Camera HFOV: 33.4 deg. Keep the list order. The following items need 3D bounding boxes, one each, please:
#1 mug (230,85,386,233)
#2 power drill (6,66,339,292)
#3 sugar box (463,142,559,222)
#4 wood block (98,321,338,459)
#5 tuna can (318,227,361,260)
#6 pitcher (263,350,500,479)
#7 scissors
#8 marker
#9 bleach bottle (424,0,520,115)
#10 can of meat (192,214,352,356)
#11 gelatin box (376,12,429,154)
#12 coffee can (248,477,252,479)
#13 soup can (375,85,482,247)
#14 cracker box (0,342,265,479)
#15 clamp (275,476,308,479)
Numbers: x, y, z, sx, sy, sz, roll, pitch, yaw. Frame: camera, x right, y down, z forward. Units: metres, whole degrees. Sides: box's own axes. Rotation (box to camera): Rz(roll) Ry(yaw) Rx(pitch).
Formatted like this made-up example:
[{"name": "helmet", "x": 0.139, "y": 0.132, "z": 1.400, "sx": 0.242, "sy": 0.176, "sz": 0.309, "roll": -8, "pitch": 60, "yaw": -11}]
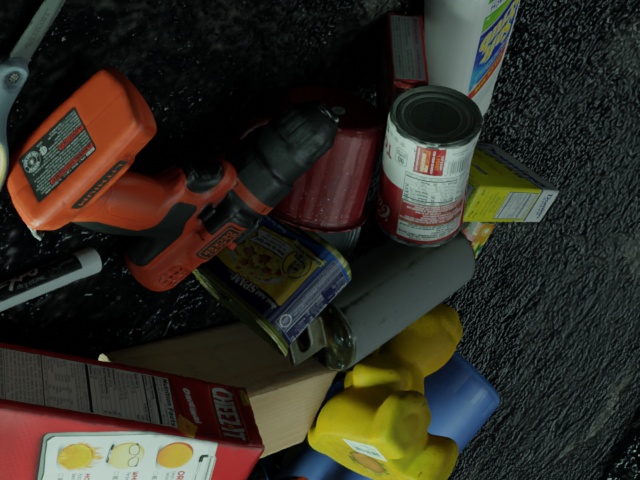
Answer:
[{"name": "mug", "x": -0.010, "y": -0.065, "z": 0.796, "sx": 0.117, "sy": 0.093, "sz": 0.082, "roll": 7, "pitch": 121, "yaw": -16}, {"name": "power drill", "x": -0.092, "y": -0.044, "z": 0.686, "sx": 0.184, "sy": 0.057, "sz": 0.187, "roll": -41, "pitch": 152, "yaw": 14}, {"name": "sugar box", "x": 0.150, "y": -0.058, "z": 1.015, "sx": 0.175, "sy": 0.093, "sz": 0.048, "roll": -6, "pitch": 130, "yaw": -54}, {"name": "wood block", "x": -0.093, "y": 0.136, "z": 0.903, "sx": 0.205, "sy": 0.090, "sz": 0.091, "roll": -10, "pitch": 132, "yaw": -50}, {"name": "tuna can", "x": -0.006, "y": 0.001, "z": 0.923, "sx": 0.086, "sy": 0.034, "sz": 0.086, "roll": -35, "pitch": 149, "yaw": -25}, {"name": "pitcher", "x": 0.061, "y": 0.210, "z": 1.102, "sx": 0.243, "sy": 0.149, "sz": 0.145, "roll": -47, "pitch": -172, "yaw": -4}, {"name": "scissors", "x": -0.186, "y": -0.085, "z": 0.576, "sx": 0.096, "sy": 0.016, "sz": 0.202, "roll": -6, "pitch": 129, "yaw": -53}, {"name": "marker", "x": -0.198, "y": 0.033, "z": 0.699, "sx": 0.120, "sy": 0.020, "sz": 0.020, "roll": -25, "pitch": 143, "yaw": -39}, {"name": "bleach bottle", "x": 0.125, "y": -0.176, "z": 0.869, "sx": 0.102, "sy": 0.068, "sz": 0.251, "roll": -50, "pitch": 158, "yaw": -24}, {"name": "can of meat", "x": -0.037, "y": 0.026, "z": 0.838, "sx": 0.084, "sy": 0.102, "sz": 0.057, "roll": -46, "pitch": 151, "yaw": -11}, {"name": "gelatin box", "x": 0.062, "y": -0.121, "z": 0.824, "sx": 0.030, "sy": 0.089, "sz": 0.073, "roll": 3, "pitch": 137, "yaw": -4}, {"name": "coffee can", "x": -0.066, "y": 0.331, "z": 1.123, "sx": 0.102, "sy": 0.140, "sz": 0.103, "roll": -35, "pitch": 149, "yaw": -26}, {"name": "soup can", "x": 0.079, "y": -0.053, "z": 0.782, "sx": 0.068, "sy": 0.069, "sz": 0.102, "roll": -32, "pitch": 146, "yaw": -30}, {"name": "cracker box", "x": -0.171, "y": 0.159, "z": 0.731, "sx": 0.213, "sy": 0.072, "sz": 0.164, "roll": 15, "pitch": 121, "yaw": -27}, {"name": "clamp", "x": -0.075, "y": 0.310, "z": 1.029, "sx": 0.210, "sy": 0.164, "sz": 0.036, "roll": -42, "pitch": -177, "yaw": 18}]
